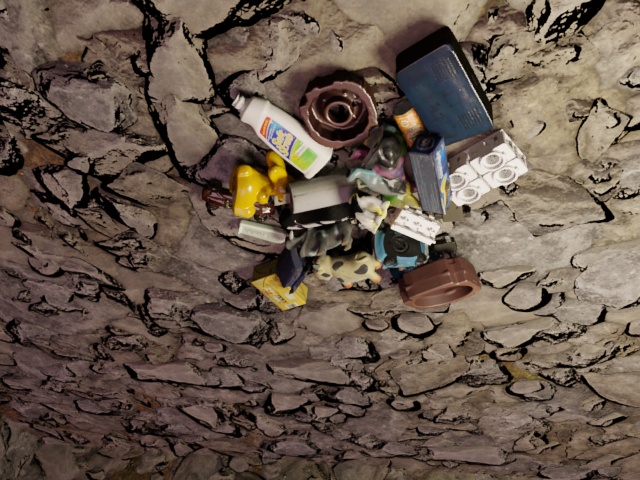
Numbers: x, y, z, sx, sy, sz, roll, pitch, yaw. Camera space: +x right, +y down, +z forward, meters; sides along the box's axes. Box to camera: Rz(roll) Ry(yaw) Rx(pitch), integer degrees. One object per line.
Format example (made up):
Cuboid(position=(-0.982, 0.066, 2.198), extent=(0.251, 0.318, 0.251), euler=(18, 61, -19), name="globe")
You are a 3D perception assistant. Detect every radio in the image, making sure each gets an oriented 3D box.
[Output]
Cuboid(position=(0.259, -0.308, 1.121), extent=(0.131, 0.073, 0.229), euler=(-21, 130, 30), name="radio")

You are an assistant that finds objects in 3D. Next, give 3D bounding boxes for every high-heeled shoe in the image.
Cuboid(position=(0.013, -0.074, 1.438), extent=(0.249, 0.086, 0.145), euler=(-7, 171, -6), name="high-heeled shoe")

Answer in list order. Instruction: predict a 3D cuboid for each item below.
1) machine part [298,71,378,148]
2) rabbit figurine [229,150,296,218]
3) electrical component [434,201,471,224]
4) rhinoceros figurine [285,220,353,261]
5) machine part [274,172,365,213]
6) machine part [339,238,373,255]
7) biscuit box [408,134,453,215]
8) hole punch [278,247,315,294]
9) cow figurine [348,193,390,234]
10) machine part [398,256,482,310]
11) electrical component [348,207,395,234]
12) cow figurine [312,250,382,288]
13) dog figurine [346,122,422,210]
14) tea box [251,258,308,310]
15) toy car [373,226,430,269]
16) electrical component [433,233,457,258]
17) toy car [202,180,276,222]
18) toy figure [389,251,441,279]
Cuboid(position=(0.042, -0.288, 1.189), extent=(0.179, 0.056, 0.179), euler=(4, 137, 4), name="machine part")
Cuboid(position=(-0.135, -0.146, 1.358), extent=(0.173, 0.122, 0.162), euler=(6, 131, -19), name="rabbit figurine")
Cuboid(position=(0.339, -0.076, 1.392), extent=(0.102, 0.045, 0.078), euler=(-10, 107, 16), name="electrical component")
Cuboid(position=(-0.003, -0.004, 1.479), extent=(0.190, 0.112, 0.073), euler=(-16, 164, 7), name="rhinoceros figurine")
Cuboid(position=(0.005, -0.118, 1.326), extent=(0.243, 0.079, 0.079), euler=(-14, 140, -13), name="machine part")
Cuboid(position=(0.104, 0.050, 1.575), extent=(0.084, 0.039, 0.139), euler=(31, 136, -12), name="machine part")
Cuboid(position=(0.254, -0.147, 1.221), extent=(0.063, 0.059, 0.202), euler=(15, 150, 30), name="biscuit box")
Cuboid(position=(-0.078, 0.077, 1.581), extent=(0.092, 0.116, 0.142), euler=(29, 135, -11), name="hole punch")
Cuboid(position=(0.111, -0.066, 1.320), extent=(0.098, 0.068, 0.167), euler=(26, 169, 4), name="cow figurine")
Cuboid(position=(0.340, 0.124, 1.534), extent=(0.201, 0.087, 0.201), euler=(-26, 153, 26), name="machine part")
Cuboid(position=(0.143, -0.067, 1.429), extent=(0.119, 0.048, 0.074), euler=(-15, 134, 26), name="electrical component")
Cuboid(position=(0.064, 0.076, 1.525), extent=(0.195, 0.085, 0.127), euler=(-12, 136, 33), name="cow figurine")
Cuboid(position=(0.180, -0.159, 1.279), extent=(0.219, 0.108, 0.191), euler=(26, 133, -26), name="dog figurine")
Cuboid(position=(-0.126, 0.142, 1.690), extent=(0.098, 0.068, 0.169), euler=(-19, 131, 26), name="tea box")
Cuboid(position=(0.216, 0.027, 1.494), extent=(0.162, 0.109, 0.103), euler=(2, 163, -13), name="toy car")
Cuboid(position=(0.350, 0.017, 1.508), extent=(0.063, 0.021, 0.093), euler=(-10, 136, 20), name="electrical component")
Cuboid(position=(-0.220, -0.100, 1.447), extent=(0.202, 0.053, 0.089), euler=(16, 135, -7), name="toy car")
Cuboid(position=(0.274, 0.067, 1.547), extent=(0.154, 0.064, 0.057), euler=(-26, 104, 31), name="toy figure")
